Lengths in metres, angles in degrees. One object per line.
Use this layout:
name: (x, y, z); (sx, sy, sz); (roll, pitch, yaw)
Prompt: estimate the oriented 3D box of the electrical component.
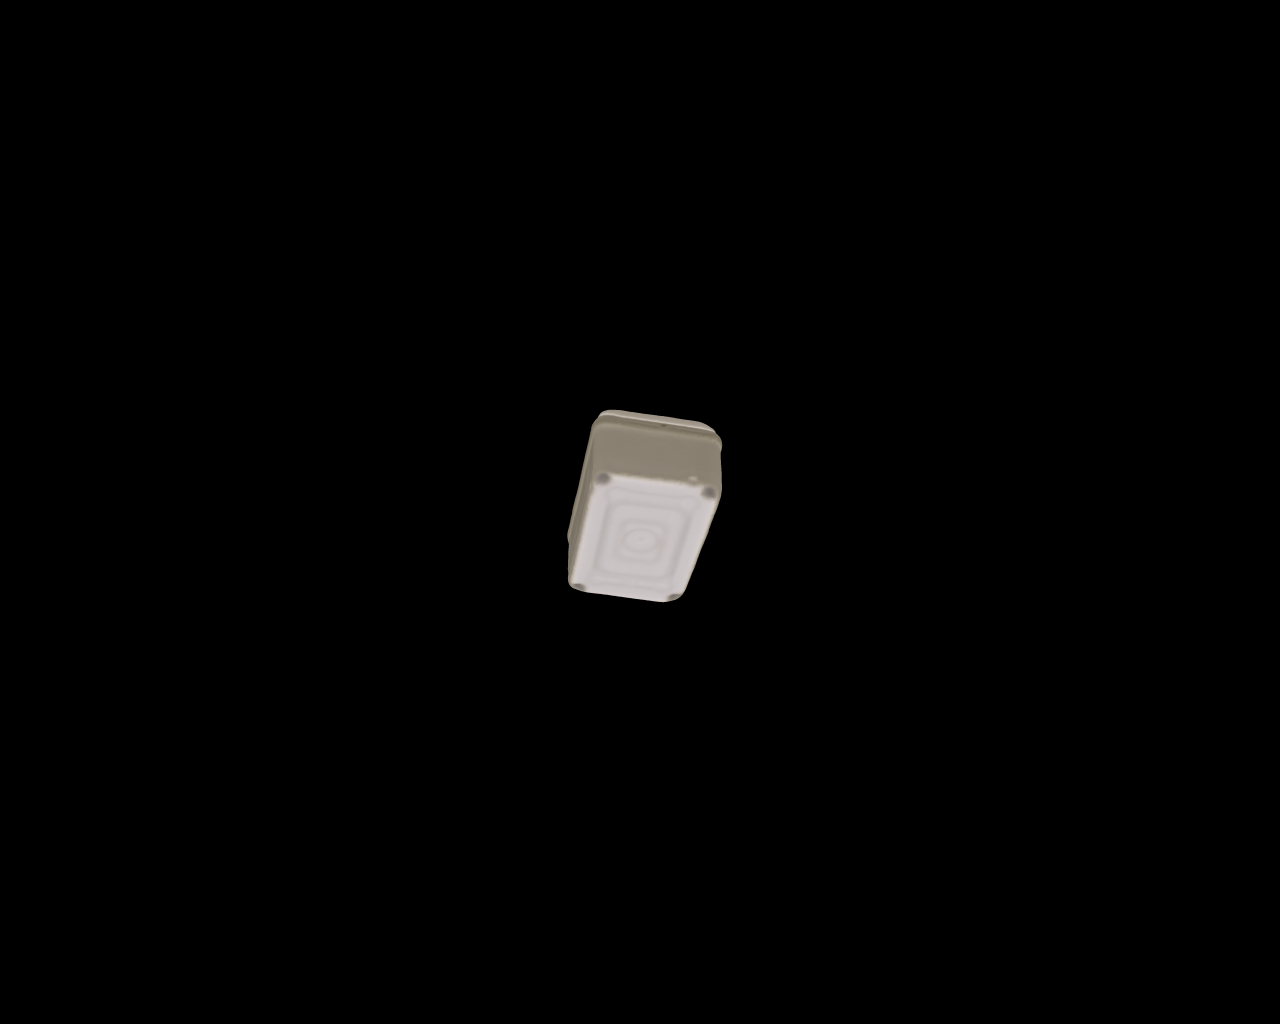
electrical component: (0.001, -0.003, 0.650); (0.078, 0.057, 0.113); (8, -43, -8)
